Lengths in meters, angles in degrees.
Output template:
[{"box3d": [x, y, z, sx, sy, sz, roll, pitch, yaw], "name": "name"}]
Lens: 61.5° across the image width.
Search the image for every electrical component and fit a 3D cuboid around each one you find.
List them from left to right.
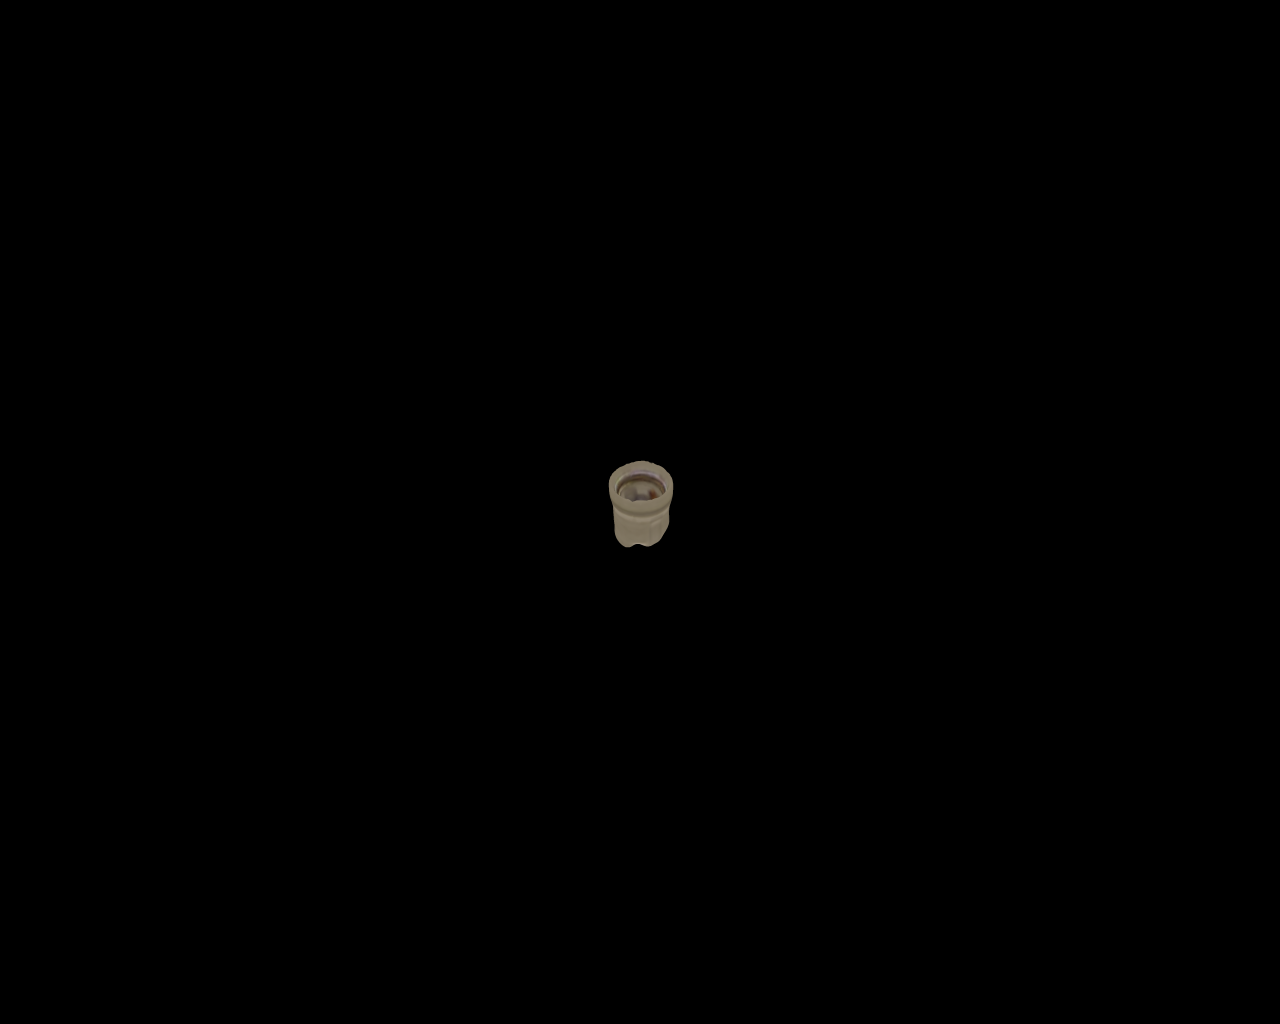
[{"box3d": [0.001, -0.003, 0.650, 0.040, 0.046, 0.040, 0, 44, 0], "name": "electrical component"}]
